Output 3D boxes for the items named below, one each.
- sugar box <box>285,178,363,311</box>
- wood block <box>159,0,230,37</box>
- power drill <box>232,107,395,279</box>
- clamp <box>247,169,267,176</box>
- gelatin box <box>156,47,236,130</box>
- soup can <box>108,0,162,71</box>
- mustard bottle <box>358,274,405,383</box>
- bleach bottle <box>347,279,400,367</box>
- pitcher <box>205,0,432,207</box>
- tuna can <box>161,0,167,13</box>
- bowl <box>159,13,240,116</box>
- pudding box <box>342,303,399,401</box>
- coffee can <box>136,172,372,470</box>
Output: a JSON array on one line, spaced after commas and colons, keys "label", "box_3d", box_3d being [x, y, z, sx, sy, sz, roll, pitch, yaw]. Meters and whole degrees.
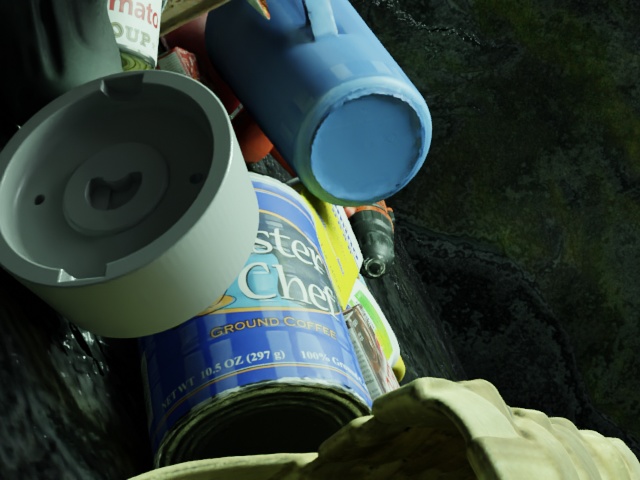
[{"label": "sugar box", "box_3d": [-0.005, 0.001, 0.849, 0.176, 0.048, 0.093, -56, 125, -74]}, {"label": "wood block", "box_3d": [-0.128, -0.199, 0.770, 0.091, 0.090, 0.206, 63, 7, -10]}, {"label": "power drill", "box_3d": [-0.006, -0.053, 1.028, 0.187, 0.057, 0.184, 40, 15, -19]}, {"label": "clamp", "box_3d": [-0.048, -0.007, 0.875, 0.210, 0.036, 0.164, 39, 31, -72]}, {"label": "gelatin box", "box_3d": [-0.104, -0.120, 0.892, 0.073, 0.030, 0.089, 64, 8, -1]}, {"label": "soup can", "box_3d": [-0.117, -0.143, 0.574, 0.068, 0.068, 0.102, 35, 58, -74]}, {"label": "mustard bottle", "box_3d": [0.023, 0.056, 1.069, 0.192, 0.058, 0.096, 68, 8, 23]}, {"label": "bleach bottle", "box_3d": [0.015, 0.101, 0.860, 0.102, 0.068, 0.250, 61, 10, -5]}, {"label": "pitcher", "box_3d": [-0.005, -0.137, 0.857, 0.149, 0.145, 0.243, 29, 17, -33]}, {"label": "tuna can", "box_3d": [-0.134, -0.158, 0.630, 0.085, 0.034, 0.086, 6, 81, -41]}, {"label": "bowl", "box_3d": [-0.107, -0.189, 1.013, 0.162, 0.055, 0.162, 62, 8, -17]}, {"label": "pudding box", "box_3d": [0.027, 0.093, 0.695, 0.090, 0.039, 0.113, 64, 8, 1]}, {"label": "coffee can", "box_3d": [-0.037, 0.049, 0.515, 0.102, 0.103, 0.140, 57, 11, -44]}]
